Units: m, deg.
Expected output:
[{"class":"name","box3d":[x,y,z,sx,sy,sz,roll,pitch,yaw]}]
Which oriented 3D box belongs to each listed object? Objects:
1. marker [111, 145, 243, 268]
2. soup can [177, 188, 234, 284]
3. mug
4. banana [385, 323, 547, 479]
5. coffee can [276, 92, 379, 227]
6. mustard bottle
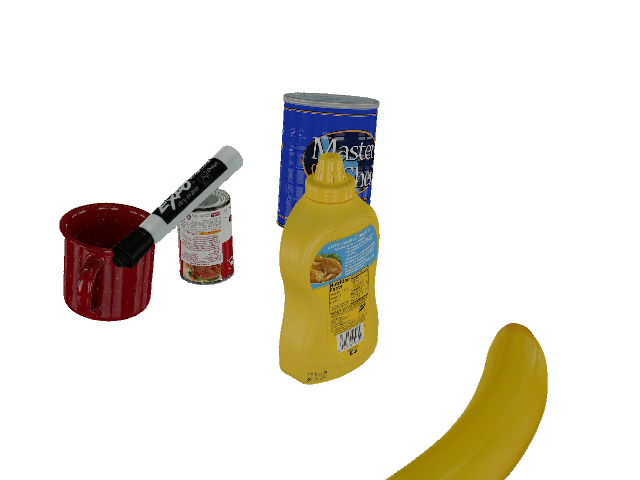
[{"class":"marker","box3d":[-0.097,-0.023,0.722,0.020,0.020,0.121,0,38,48]},{"class":"soup can","box3d":[-0.141,-0.006,1.304,0.068,0.102,0.068,0,26,0]},{"class":"mug","box3d":[-0.198,0.027,0.983,0.093,0.081,0.117,10,28,2]},{"class":"banana","box3d":[0.073,0.100,0.552,0.070,0.037,0.197,22,41,37]},{"class":"coffee can","box3d":[0.007,-0.085,1.152,0.103,0.140,0.103,4,12,-1]},{"class":"mustard bottle","box3d":[0.008,0.019,0.886,0.096,0.192,0.058,-22,34,-38]}]
